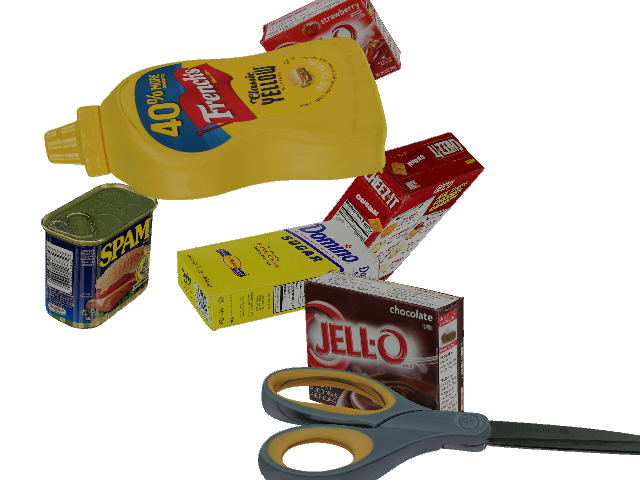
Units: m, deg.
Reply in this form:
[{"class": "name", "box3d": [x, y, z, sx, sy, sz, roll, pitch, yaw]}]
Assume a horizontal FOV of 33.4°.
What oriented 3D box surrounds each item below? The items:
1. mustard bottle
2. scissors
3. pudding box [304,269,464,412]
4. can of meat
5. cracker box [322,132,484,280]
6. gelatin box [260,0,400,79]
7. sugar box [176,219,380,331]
[{"class": "mustard bottle", "box3d": [-0.063, -0.068, 0.623, 0.191, 0.096, 0.058, -9, -40, -7]}, {"class": "scissors", "box3d": [0.058, 0.101, 0.509, 0.202, 0.016, 0.096, 11, 31, 20]}, {"class": "pudding box", "box3d": [0.043, 0.074, 0.726, 0.114, 0.090, 0.039, 9, 21, 35]}, {"class": "can of meat", "box3d": [-0.180, 0.012, 0.870, 0.057, 0.084, 0.102, 19, 30, 19]}, {"class": "cracker box", "box3d": [0.069, -0.022, 1.245, 0.163, 0.072, 0.214, -22, -25, -49]}, {"class": "gelatin box", "box3d": [0.008, -0.152, 0.841, 0.089, 0.073, 0.030, -21, 36, 21]}, {"class": "sugar box", "box3d": [-0.041, 0.030, 1.032, 0.176, 0.048, 0.093, -15, 34, -22]}]
